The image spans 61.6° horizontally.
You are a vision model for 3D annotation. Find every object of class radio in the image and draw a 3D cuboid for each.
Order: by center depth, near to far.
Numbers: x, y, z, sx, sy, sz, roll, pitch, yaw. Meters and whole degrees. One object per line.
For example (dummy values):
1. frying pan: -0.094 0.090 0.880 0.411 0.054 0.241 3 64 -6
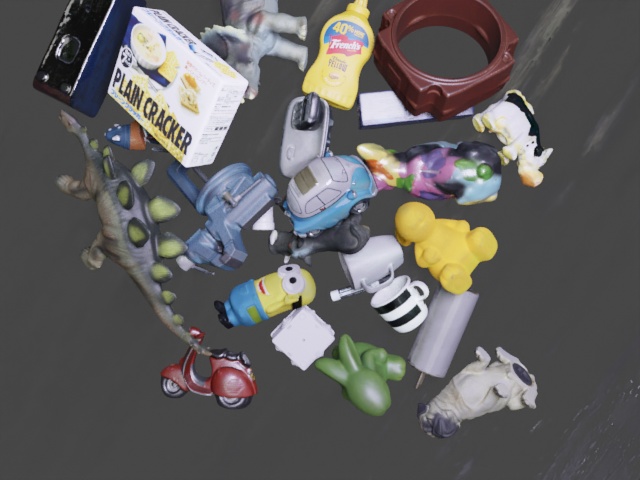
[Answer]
1. radio: -0.386 -0.329 0.907 0.073 0.131 0.229 26 95 -4

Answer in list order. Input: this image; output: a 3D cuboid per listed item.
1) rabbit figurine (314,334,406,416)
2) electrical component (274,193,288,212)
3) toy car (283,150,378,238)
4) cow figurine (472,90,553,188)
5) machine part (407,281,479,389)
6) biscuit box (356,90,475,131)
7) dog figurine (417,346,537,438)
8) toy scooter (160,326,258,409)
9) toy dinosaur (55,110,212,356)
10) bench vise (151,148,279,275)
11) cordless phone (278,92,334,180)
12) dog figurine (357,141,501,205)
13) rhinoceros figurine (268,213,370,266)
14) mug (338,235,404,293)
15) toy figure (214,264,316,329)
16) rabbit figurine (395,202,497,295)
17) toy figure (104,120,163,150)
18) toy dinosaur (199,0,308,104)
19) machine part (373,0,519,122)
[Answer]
1. rabbit figurine: 0.079 0.236 0.945 0.159 0.170 0.121 43 93 -5
2. electrical component: -0.040 -0.077 0.970 0.063 0.094 0.021 -57 135 -22
3. toy car: 0.002 -0.082 0.866 0.162 0.102 0.109 -32 58 11
4. cow figurine: 0.362 -0.180 0.965 0.098 0.068 0.167 -38 96 -3
5. machine part: 0.226 0.161 0.988 0.079 0.079 0.243 21 94 -3
6. biscuit box: 0.168 -0.238 0.957 0.203 0.063 0.059 -6 95 -1
7. dog figurine: 0.293 0.301 1.007 0.172 0.121 0.190 22 124 -25
8. toy scooter: -0.201 0.232 0.992 0.184 0.075 0.135 9 94 3
9. toy dinosaur: -0.318 -0.010 0.902 0.199 0.105 0.471 -23 95 42
10. bench vise: -0.198 -0.066 0.947 0.223 0.129 0.241 -47 74 13
11. cordless phone: -0.019 -0.171 0.900 0.089 0.184 0.146 9 95 -6
12. dog figurine: 0.170 -0.116 0.917 0.219 0.192 0.108 -2 102 -16
13. rhinoceros figurine: -0.002 -0.003 0.947 0.191 0.112 0.073 -3 137 29
14. mug: 0.098 0.040 0.963 0.107 0.110 0.080 -24 131 -6
15. toy figure: -0.096 0.104 0.974 0.180 0.089 0.082 -25 73 3
16. rabbit figurine: 0.195 -0.012 0.930 0.173 0.162 0.122 34 99 -26
17. toy figure: -0.301 -0.191 0.955 0.155 0.064 0.057 -14 104 -1
18. toy dinosaur: -0.110 -0.417 0.916 0.192 0.131 0.404 3 89 -2
19. machine part: 0.207 -0.317 0.898 0.201 0.087 0.201 -28 72 -9
